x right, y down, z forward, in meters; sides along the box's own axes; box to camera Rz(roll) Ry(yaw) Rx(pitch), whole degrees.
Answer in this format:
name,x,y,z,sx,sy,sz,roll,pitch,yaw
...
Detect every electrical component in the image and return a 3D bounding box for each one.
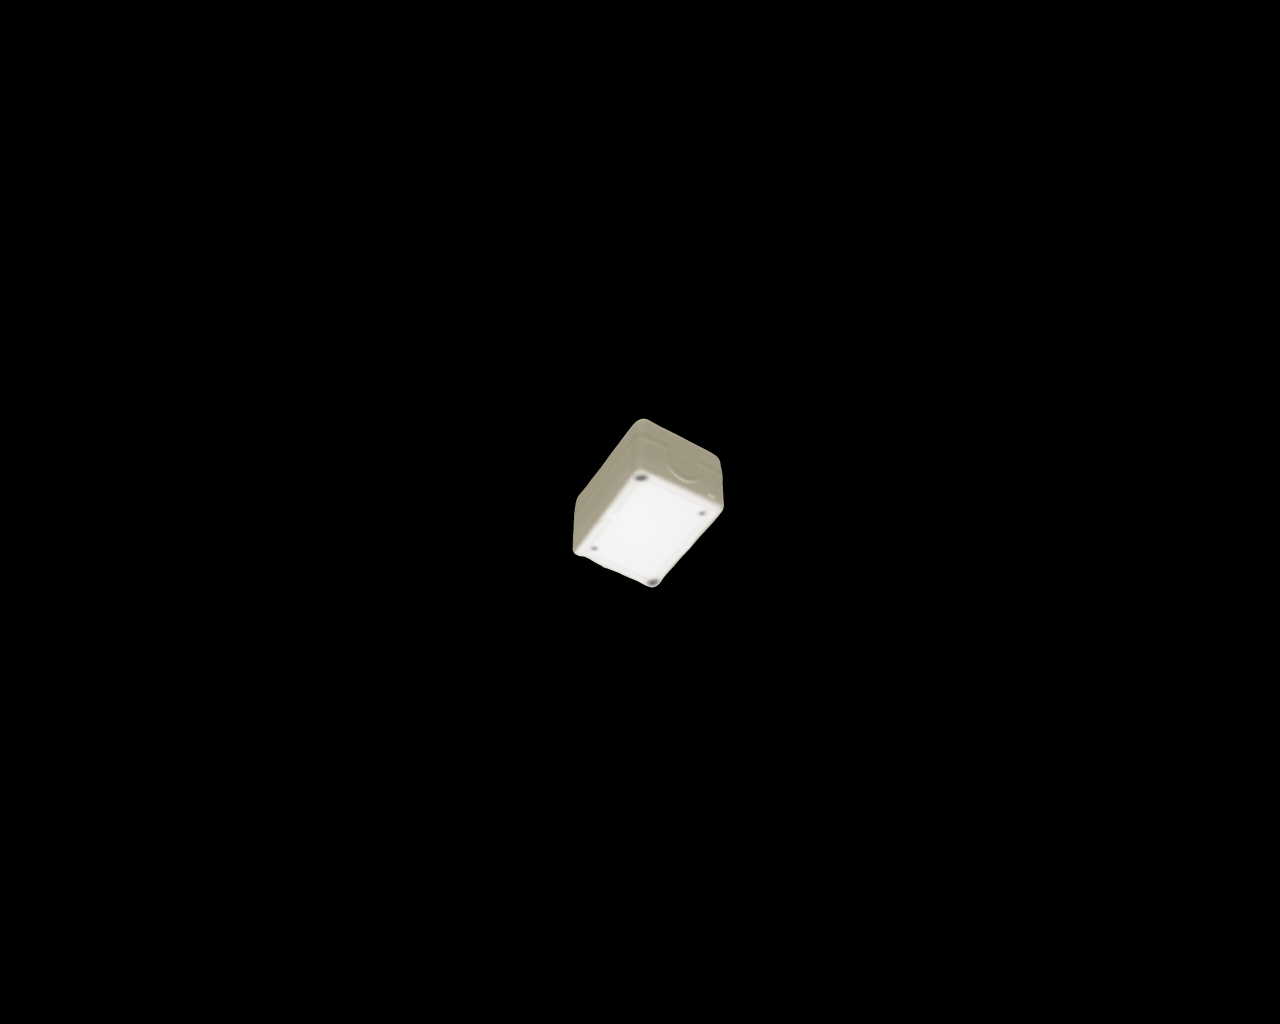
name,x,y,z,sx,sy,sz,roll,pitch,yaw
electrical component,0.001,-0.003,0.650,0.062,0.061,0.096,25,-54,-20
